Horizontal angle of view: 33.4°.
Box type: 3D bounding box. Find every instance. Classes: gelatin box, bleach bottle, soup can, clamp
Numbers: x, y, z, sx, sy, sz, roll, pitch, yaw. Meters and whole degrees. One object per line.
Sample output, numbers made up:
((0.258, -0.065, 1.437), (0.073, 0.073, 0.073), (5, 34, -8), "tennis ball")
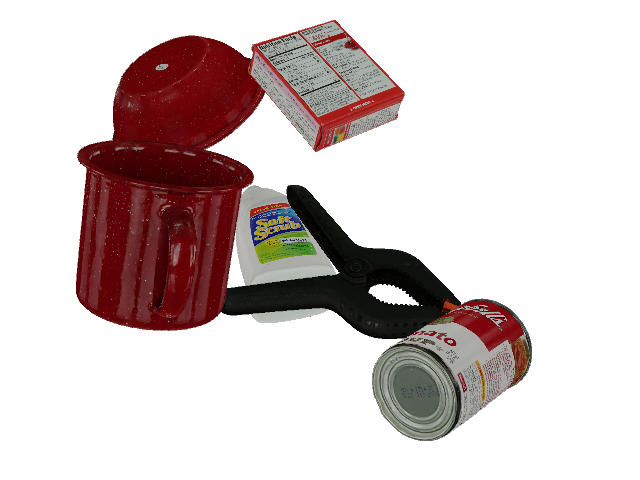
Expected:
((0.003, -0.110, 0.750), (0.073, 0.089, 0.030), (-24, -30, -28), "gelatin box")
((-0.059, 0.001, 1.240), (0.102, 0.068, 0.251), (-8, 29, -13), "bleach bottle")
((0.089, 0.086, 0.719), (0.069, 0.068, 0.102), (0, 14, 38), "soup can")
((0.021, 0.040, 0.946), (0.210, 0.036, 0.164), (26, 51, 17), "clamp")

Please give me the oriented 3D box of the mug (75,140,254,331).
((-0.083, 0.001, 0.564), (0.093, 0.081, 0.117), (3, 19, -22), "mug")

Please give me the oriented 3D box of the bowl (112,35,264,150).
((-0.134, -0.141, 0.992), (0.162, 0.055, 0.162), (-17, 38, 14), "bowl")
